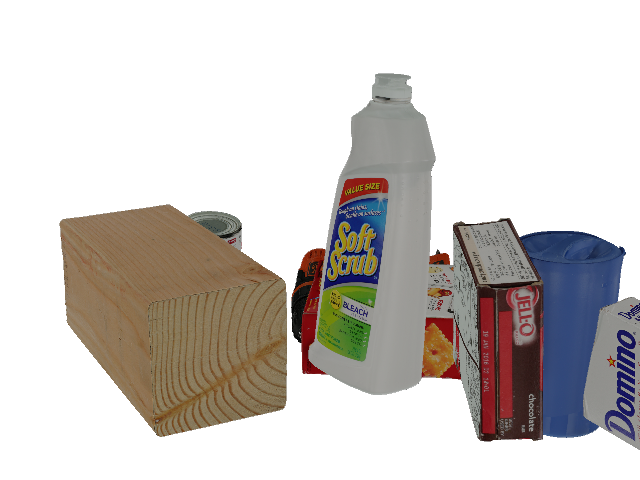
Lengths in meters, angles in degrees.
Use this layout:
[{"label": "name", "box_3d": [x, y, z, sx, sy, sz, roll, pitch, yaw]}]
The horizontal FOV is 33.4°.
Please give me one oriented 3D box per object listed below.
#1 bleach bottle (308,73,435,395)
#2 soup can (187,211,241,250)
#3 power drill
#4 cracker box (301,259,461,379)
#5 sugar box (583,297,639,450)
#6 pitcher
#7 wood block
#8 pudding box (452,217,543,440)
[{"label": "bleach bottle", "box_3d": [0.044, -0.009, 0.861, 0.067, 0.251, 0.103, -9, 20, -36]}, {"label": "soup can", "box_3d": [-0.118, 0.028, 1.130, 0.068, 0.102, 0.068, 3, 25, -1]}, {"label": "power drill", "box_3d": [0.060, 0.064, 1.241, 0.187, 0.057, 0.184, 1, 28, 4]}, {"label": "cracker box", "box_3d": [0.095, 0.078, 1.058, 0.214, 0.072, 0.164, 2, 17, 5]}, {"label": "sugar box", "box_3d": [0.261, 0.115, 0.719, 0.048, 0.093, 0.176, -15, 29, -38]}, {"label": "pitcher", "box_3d": [0.291, 0.117, 1.322, 0.149, 0.243, 0.144, 5, 18, 19]}, {"label": "wood block", "box_3d": [-0.107, 0.046, 0.735, 0.090, 0.090, 0.206, -9, 19, -26]}, {"label": "pudding box", "box_3d": [0.098, 0.046, 0.594, 0.039, 0.090, 0.113, -3, 18, 0]}]
